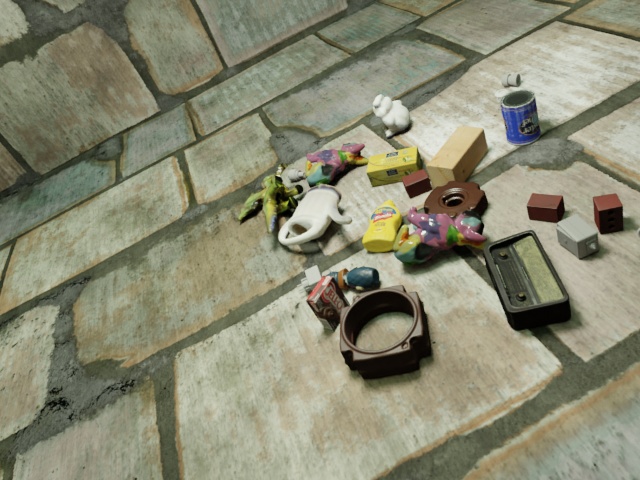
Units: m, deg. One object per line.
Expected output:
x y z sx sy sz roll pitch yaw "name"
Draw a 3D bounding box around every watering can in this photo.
0.005 -0.080 1.597 0.344 0.103 0.229 -16 36 44 "watering can"

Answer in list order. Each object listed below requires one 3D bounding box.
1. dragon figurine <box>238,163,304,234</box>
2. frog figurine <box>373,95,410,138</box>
-0.195 -0.126 1.819 0.240 0.121 0.420 -28 27 35 "dragon figurine"
0.263 -0.472 1.894 0.123 0.156 0.140 5 47 34 "frog figurine"
